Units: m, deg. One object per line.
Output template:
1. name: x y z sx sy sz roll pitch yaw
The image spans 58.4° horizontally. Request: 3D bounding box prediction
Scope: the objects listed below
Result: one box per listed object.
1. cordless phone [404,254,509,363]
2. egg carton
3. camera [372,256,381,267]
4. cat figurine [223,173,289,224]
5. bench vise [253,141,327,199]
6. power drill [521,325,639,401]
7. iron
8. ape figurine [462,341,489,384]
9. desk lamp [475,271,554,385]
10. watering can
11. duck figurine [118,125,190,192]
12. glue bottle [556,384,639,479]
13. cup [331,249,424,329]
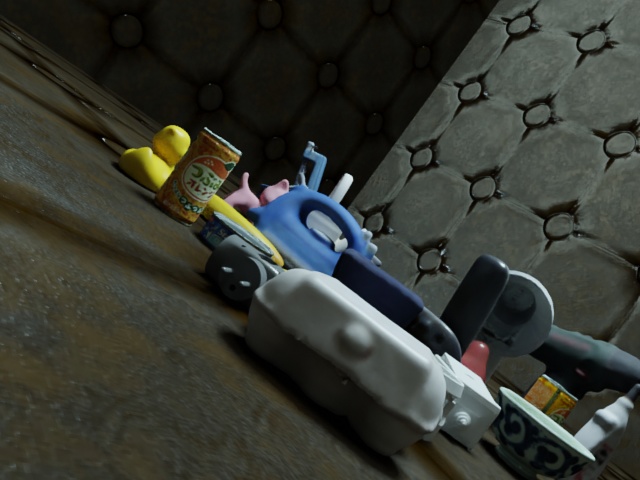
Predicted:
1. cordless phone: 0.148 0.087 0.726 0.094 0.185 0.147 34 3 -42
2. egg carton: 0.020 0.080 0.405 0.150 0.069 0.107 37 2 11
3. camera: 0.088 0.078 1.124 0.137 0.101 0.143 36 2 -8
4. cat figurine: -0.110 -0.076 1.101 0.128 0.117 0.067 35 2 -19
5. bench vise: -0.034 -0.091 1.260 0.208 0.219 0.121 36 2 -14
6. power drill: 0.387 0.241 0.892 0.076 0.208 0.228 34 3 -44
7. iron: 0.009 0.003 0.934 0.257 0.141 0.119 37 2 24
8. ape figurine: 0.205 0.183 0.804 0.077 0.092 0.076 36 2 7
9. desk lamp: 0.263 0.147 0.885 0.117 0.213 0.204 37 2 16
10. watering can: 0.007 -0.036 1.076 0.173 0.194 0.100 35 2 -24
11. duck figurine: -0.206 -0.111 0.746 0.077 0.086 0.105 36 2 4
12. glue bottle: 0.390 0.269 0.792 0.078 0.173 0.037 35 2 -39
13. cup: 0.030 0.065 0.545 0.092 0.095 0.117 35 2 -26
